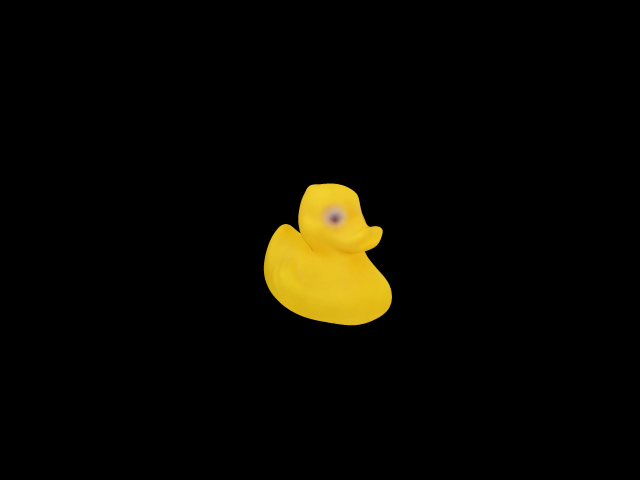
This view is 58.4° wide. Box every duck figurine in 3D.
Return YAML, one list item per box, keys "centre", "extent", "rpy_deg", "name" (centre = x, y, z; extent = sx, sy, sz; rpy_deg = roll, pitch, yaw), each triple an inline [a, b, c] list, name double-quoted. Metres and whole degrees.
- centre: [0.004, 0.001, 0.400]
  extent: [0.078, 0.086, 0.104]
  rpy_deg: [-21, 31, -40]
  name: "duck figurine"
